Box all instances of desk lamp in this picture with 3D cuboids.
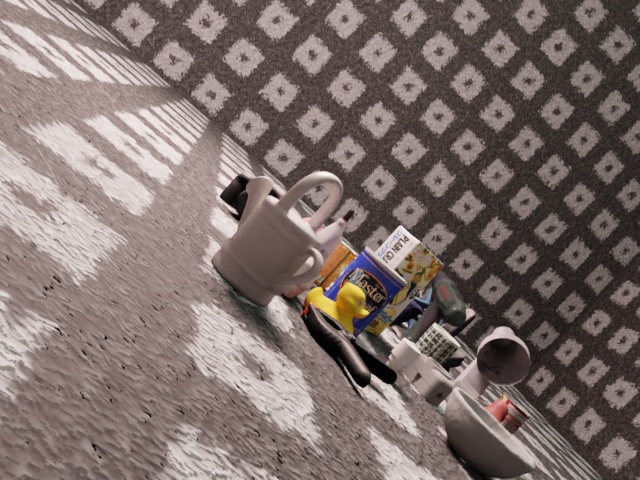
[{"bbox_3d":[0.403,0.305,1.393,0.118,0.213,0.203,42,5,4],"label":"desk lamp"}]

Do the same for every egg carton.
[{"bbox_3d":[-0.071,0.026,0.938,0.150,0.069,0.107,42,5,-3],"label":"egg carton"}]

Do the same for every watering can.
[{"bbox_3d":[-0.050,-0.020,0.772,0.172,0.194,0.101,43,5,12],"label":"watering can"}]

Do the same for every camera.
[{"bbox_3d":[-0.137,-0.088,1.218,0.143,0.100,0.137,43,5,7],"label":"camera"}]

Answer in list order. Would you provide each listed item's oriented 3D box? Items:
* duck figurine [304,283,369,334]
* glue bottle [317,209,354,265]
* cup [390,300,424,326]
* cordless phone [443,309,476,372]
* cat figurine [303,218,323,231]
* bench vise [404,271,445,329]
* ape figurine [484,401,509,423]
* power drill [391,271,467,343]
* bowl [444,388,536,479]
[{"bbox_3d":[0.033,0.108,0.947,0.104,0.086,0.077,42,5,-5],"label":"duck figurine"},{"bbox_3d":[0.011,0.004,1.158,0.037,0.173,0.078,45,6,33],"label":"glue bottle"},{"bbox_3d":[0.229,0.205,1.582,0.117,0.095,0.092,43,5,10],"label":"cup"},{"bbox_3d":[0.361,0.267,1.555,0.094,0.185,0.147,41,5,-17],"label":"cordless phone"},{"bbox_3d":[-0.044,-0.015,1.217,0.067,0.117,0.128,46,6,36],"label":"cat figurine"},{"bbox_3d":[0.320,0.186,1.726,0.207,0.219,0.121,43,5,4],"label":"bench vise"},{"bbox_3d":[0.339,0.359,1.138,0.076,0.092,0.077,39,6,-34],"label":"ape figurine"},{"bbox_3d":[0.291,0.192,1.521,0.076,0.208,0.229,40,5,-21],"label":"power drill"},{"bbox_3d":[0.255,0.321,0.914,0.167,0.074,0.167,42,5,-4],"label":"bowl"}]
